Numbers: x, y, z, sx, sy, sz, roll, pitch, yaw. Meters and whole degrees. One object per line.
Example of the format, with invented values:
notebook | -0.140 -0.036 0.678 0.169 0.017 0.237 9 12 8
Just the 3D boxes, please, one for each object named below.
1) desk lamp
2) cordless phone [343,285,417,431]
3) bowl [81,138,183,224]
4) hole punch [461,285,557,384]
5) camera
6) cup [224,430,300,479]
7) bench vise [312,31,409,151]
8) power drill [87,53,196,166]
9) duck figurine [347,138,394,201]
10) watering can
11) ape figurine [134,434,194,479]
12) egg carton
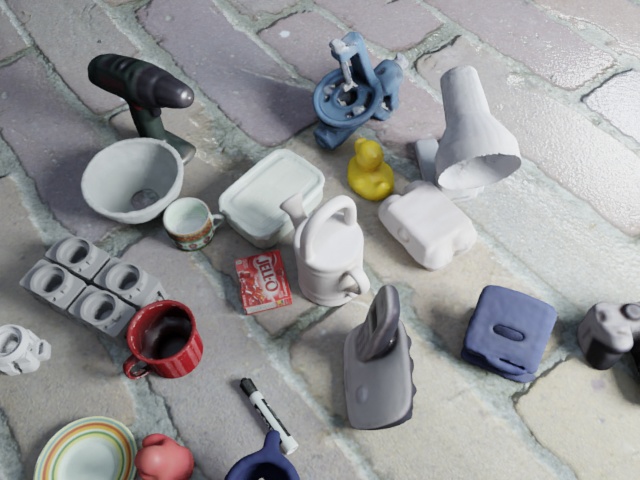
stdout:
desk lamp | 0.218 -0.146 0.889 0.118 0.214 0.203 -7 57 -2
cordless phone | 0.076 0.150 0.721 0.094 0.185 0.147 -5 57 -1
bowl | -0.302 -0.087 0.954 0.167 0.075 0.167 -1 57 2
hole punch | 0.257 0.129 0.783 0.108 0.091 0.101 20 60 14
camera | 0.440 0.147 0.758 0.143 0.101 0.136 -4 57 0
cup | -0.063 0.296 0.686 0.091 0.095 0.118 6 58 6
bench vise | 0.063 -0.282 0.979 0.121 0.220 0.208 25 61 17
power drill | -0.278 -0.214 0.955 0.229 0.208 0.076 29 63 19
duck figurine | 0.085 -0.124 0.956 0.077 0.086 0.104 -21 59 -10
watering can | 0.006 0.004 0.812 0.172 0.194 0.101 25 61 17
ape figurine | -0.200 0.276 0.706 0.076 0.092 0.078 4 57 5
egg carton | 0.166 -0.024 0.898 0.107 0.069 0.150 -32 62 -17
